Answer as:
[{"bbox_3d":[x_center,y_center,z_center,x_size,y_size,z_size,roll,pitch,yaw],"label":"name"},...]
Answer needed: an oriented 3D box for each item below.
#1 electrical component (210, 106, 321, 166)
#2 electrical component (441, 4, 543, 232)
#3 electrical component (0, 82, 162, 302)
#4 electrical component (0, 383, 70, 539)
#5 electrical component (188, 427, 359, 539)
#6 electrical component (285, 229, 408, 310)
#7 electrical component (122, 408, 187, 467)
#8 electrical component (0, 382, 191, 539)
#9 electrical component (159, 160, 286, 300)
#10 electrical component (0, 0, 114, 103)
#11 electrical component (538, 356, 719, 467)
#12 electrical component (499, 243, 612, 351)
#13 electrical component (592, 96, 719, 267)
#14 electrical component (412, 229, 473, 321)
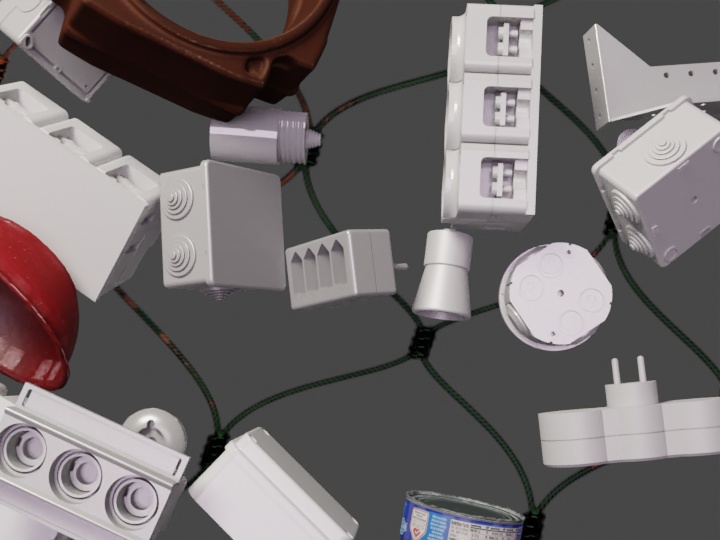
[{"bbox_3d":[-0.070,-0.102,0.817,0.081,0.043,0.043,5,84,2],"label":"electrical component"},{"bbox_3d":[0.095,-0.109,0.789,0.062,0.089,0.150,3,84,2],"label":"electrical component"},{"bbox_3d":[-0.224,-0.061,0.799,0.150,0.062,0.089,35,113,5],"label":"electrical component"},{"bbox_3d":[-0.288,0.134,0.791,0.186,0.060,0.105,29,86,4],"label":"electrical component"},{"bbox_3d":[-0.059,0.171,0.771,0.113,0.078,0.057,44,90,5],"label":"electrical component"},{"bbox_3d":[0.000,0.000,0.794,0.076,0.083,0.047,-2,83,-37],"label":"electrical component"},{"bbox_3d":[-0.147,0.125,0.787,0.048,0.062,0.048,0,83,2],"label":"electrical component"},{"bbox_3d":[-0.182,0.136,0.722,0.121,0.063,0.078,24,86,5],"label":"electrical component"},{"bbox_3d":[-0.101,-0.028,0.784,0.048,0.100,0.099,-7,83,31],"label":"electrical component"},{"bbox_3d":[-0.221,-0.177,0.812,0.061,0.096,0.061,-49,54,-3],"label":"electrical component"},{"bbox_3d":[0.199,0.100,0.783,0.138,0.052,0.073,-5,84,1],"label":"electrical component"},{"bbox_3d":[0.145,0.019,0.794,0.080,0.051,0.080,0,84,2],"label":"electrical component"},{"bbox_3d":[0.227,-0.061,0.777,0.100,0.099,0.048,-38,43,-2],"label":"electrical component"},{"bbox_3d":[0.064,0.002,0.804,0.044,0.044,0.065,7,80,2],"label":"electrical component"}]
